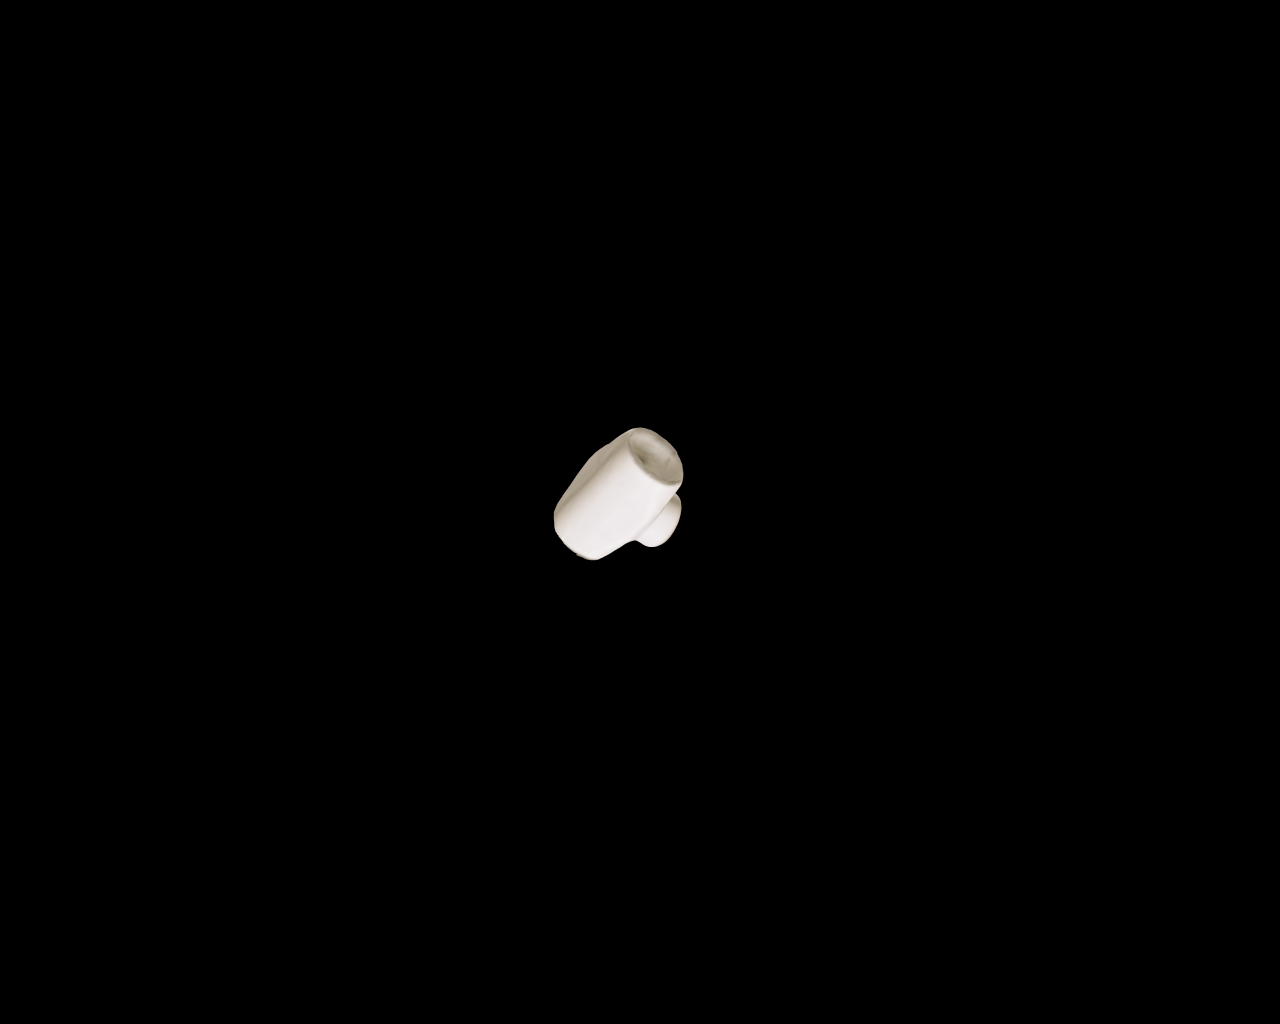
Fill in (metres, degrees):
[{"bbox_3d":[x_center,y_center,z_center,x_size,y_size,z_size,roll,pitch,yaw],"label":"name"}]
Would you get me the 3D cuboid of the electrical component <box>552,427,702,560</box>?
[{"bbox_3d":[0.001,-0.003,0.650,0.079,0.044,0.077,29,-54,-24],"label":"electrical component"}]
